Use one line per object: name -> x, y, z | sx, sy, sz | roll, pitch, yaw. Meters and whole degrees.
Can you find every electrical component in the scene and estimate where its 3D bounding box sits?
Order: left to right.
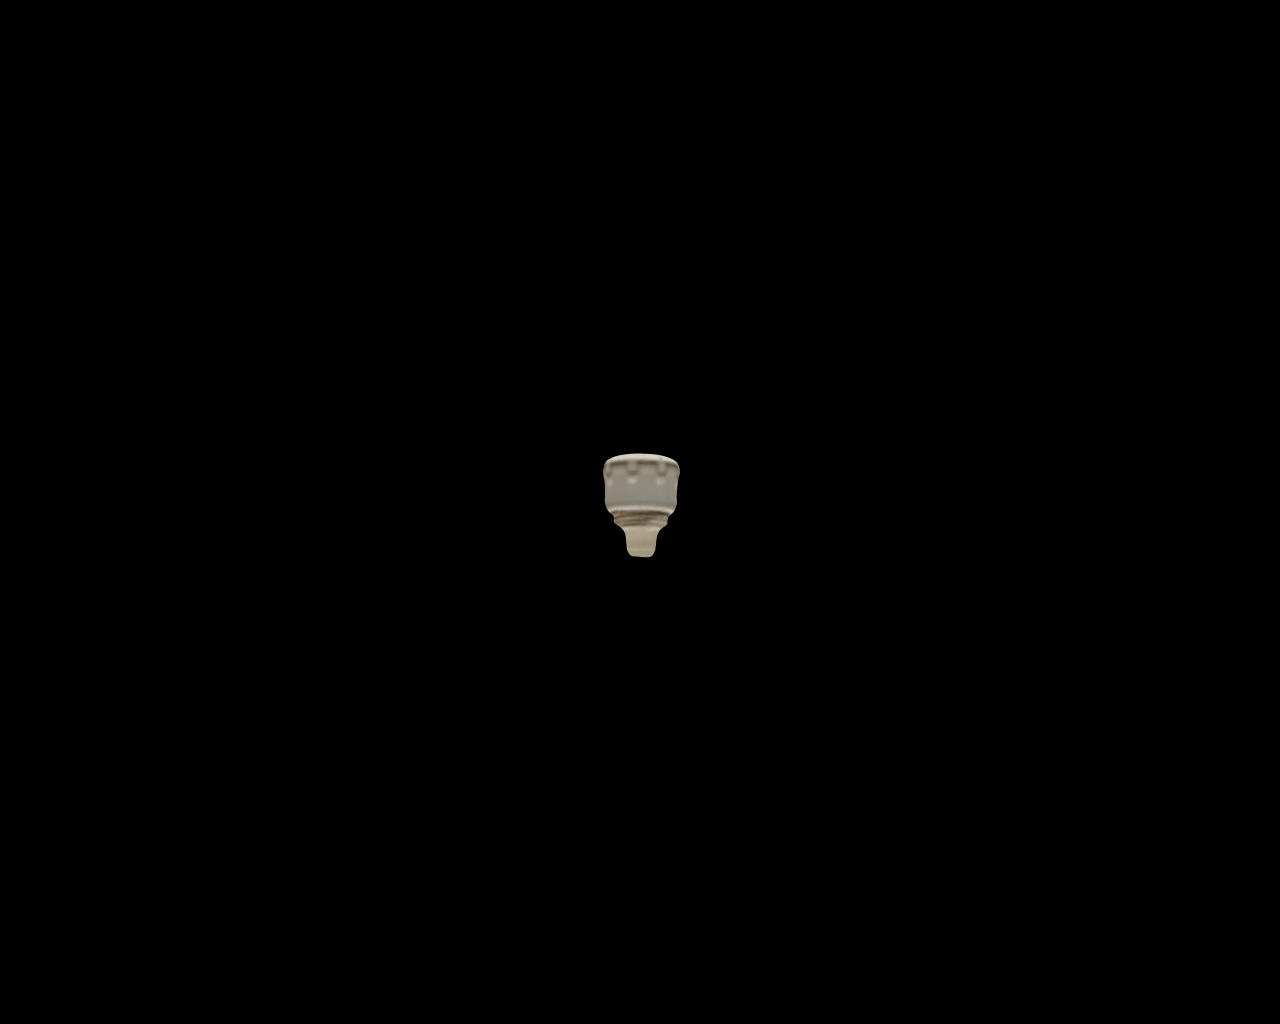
electrical component -> 0.001, -0.003, 0.650 | 0.048, 0.062, 0.048 | 0, -7, 0
